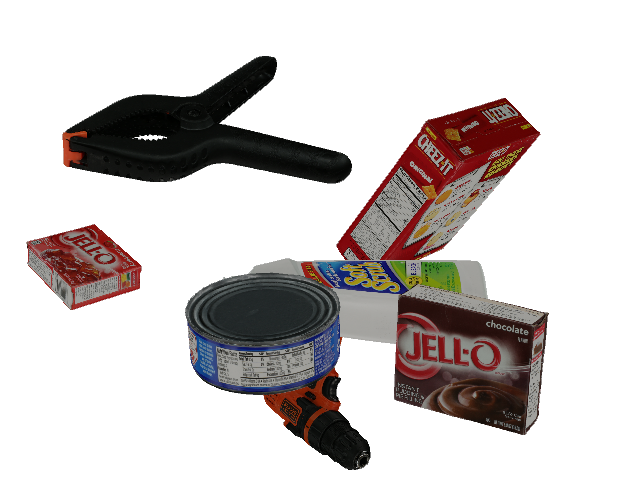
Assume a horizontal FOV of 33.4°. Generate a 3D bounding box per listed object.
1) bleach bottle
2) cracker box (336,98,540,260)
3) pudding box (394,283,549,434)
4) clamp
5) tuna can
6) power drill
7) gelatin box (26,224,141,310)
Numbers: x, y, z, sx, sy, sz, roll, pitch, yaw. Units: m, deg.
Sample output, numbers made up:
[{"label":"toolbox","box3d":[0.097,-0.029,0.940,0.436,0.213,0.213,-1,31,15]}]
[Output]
[{"label":"bleach bottle","box3d":[0.030,0.058,1.027,0.251,0.068,0.102,2,29,2]},{"label":"cracker box","box3d":[0.132,-0.058,1.234,0.163,0.072,0.214,-22,-25,-46]},{"label":"pudding box","box3d":[0.113,0.089,0.816,0.114,0.090,0.039,11,22,27]},{"label":"clamp","box3d":[-0.089,-0.079,0.820,0.209,0.036,0.165,-16,44,-27]},{"label":"tuna can","box3d":[-0.031,0.051,0.594,0.086,0.034,0.086,-2,23,1]},{"label":"power drill","box3d":[0.019,0.153,1.249,0.057,0.188,0.185,15,11,-43]},{"label":"gelatin box","box3d":[-0.221,0.022,0.995,0.073,0.030,0.089,-17,39,-36]}]
